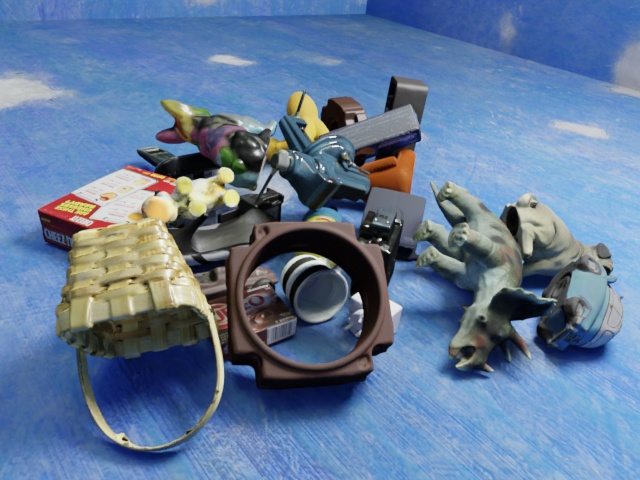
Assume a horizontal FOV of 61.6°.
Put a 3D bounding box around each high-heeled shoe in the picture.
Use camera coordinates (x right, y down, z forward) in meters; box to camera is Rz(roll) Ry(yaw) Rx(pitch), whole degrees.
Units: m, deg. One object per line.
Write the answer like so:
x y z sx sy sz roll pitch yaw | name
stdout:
-0.160 0.015 0.895 0.248 0.145 0.086 14 42 -50 | high-heeled shoe

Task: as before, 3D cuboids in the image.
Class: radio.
0.176 -0.246 1.207 0.073 0.229 0.131 9 27 -3 | radio

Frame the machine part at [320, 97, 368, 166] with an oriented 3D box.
0.051 -0.239 1.231 0.056 0.179 0.180 -9 34 -23 | machine part

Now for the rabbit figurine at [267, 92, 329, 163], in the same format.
-0.047 -0.239 1.205 0.122 0.173 0.163 -6 29 -28 | rabbit figurine

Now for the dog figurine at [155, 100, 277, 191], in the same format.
-0.201 -0.184 0.994 0.219 0.108 0.192 15 32 -4 | dog figurine

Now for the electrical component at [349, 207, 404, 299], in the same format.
0.089 0.020 0.840 0.058 0.134 0.115 13 34 11 | electrical component

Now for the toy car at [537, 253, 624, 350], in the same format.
0.396 0.103 0.798 0.103 0.109 0.162 31 44 5 | toy car

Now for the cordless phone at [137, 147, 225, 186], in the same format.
-0.290 -0.163 1.121 0.146 0.088 0.184 -18 35 -35 | cordless phone

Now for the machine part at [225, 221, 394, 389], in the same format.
-0.016 0.079 0.677 0.201 0.087 0.201 -1 68 -11 | machine part

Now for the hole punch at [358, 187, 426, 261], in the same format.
0.130 -0.030 0.977 0.142 0.092 0.116 15 35 6 | hole punch

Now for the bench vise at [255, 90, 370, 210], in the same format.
-0.022 -0.152 0.967 0.223 0.128 0.241 0 48 -36 | bench vise

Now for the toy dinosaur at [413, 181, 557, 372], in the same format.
0.254 0.022 0.843 0.192 0.131 0.405 36 32 -9 | toy dinosaur

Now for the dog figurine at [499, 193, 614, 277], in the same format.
0.409 0.000 0.910 0.191 0.172 0.121 -3 43 -3 | dog figurine

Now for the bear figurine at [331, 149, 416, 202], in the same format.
0.090 -0.123 1.099 0.196 0.120 0.132 7 27 10 | bear figurine

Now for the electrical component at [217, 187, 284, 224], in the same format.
-0.122 -0.044 0.960 0.048 0.074 0.119 29 33 32 | electrical component

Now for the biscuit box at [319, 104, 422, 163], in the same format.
0.105 -0.209 1.106 0.203 0.059 0.063 -17 72 9 | biscuit box

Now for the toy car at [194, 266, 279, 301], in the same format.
-0.159 0.066 0.796 0.202 0.053 0.089 -12 33 -27 | toy car

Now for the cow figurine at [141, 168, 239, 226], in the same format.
-0.222 -0.062 0.873 0.167 0.068 0.098 -22 5 -39 | cow figurine

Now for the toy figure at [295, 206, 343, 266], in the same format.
0.002 -0.002 0.913 0.082 0.089 0.180 -9 21 6 | toy figure
